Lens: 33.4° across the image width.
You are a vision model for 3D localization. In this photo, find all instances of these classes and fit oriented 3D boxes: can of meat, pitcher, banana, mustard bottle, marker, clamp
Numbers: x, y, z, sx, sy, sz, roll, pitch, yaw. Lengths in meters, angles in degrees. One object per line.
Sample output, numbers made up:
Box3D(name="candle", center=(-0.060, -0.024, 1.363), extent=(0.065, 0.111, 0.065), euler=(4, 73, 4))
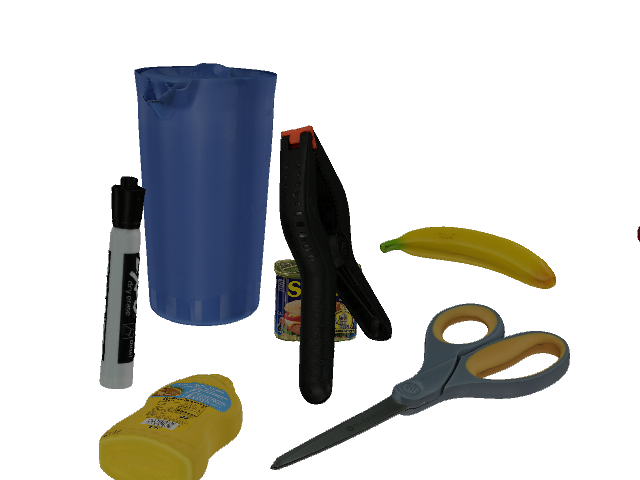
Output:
Box3D(name="can of meat", center=(-0.005, 0.071, 1.246), extent=(0.102, 0.084, 0.057), euler=(2, 15, -3))
Box3D(name="pitcher", center=(-0.105, -0.049, 1.034), extent=(0.149, 0.243, 0.145), euler=(-2, 15, -16))
Box3D(name="banana", center=(0.166, 0.017, 1.150), extent=(0.198, 0.037, 0.069), euler=(10, 37, 29))
Box3D(name="mustard bottle", center=(-0.130, 0.176, 1.039), extent=(0.096, 0.058, 0.191), euler=(7, 18, 17))
Box3D(name="marker", center=(-0.112, 0.024, 0.605), extent=(0.020, 0.121, 0.020), euler=(6, 10, -1))
Box3D(name="clamp", center=(0.008, 0.012, 0.867), extent=(0.036, 0.210, 0.164), euler=(-9, 3, 23))

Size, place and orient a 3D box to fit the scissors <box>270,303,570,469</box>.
Box3D(name="scissors", center=(0.051, 0.079, 0.628), extent=(0.201, 0.016, 0.096), euler=(-12, 31, -18))

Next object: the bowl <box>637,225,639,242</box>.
Box3D(name="bowl", center=(0.421, 0.022, 1.146), extent=(0.162, 0.055, 0.162), euler=(-1, 25, 0))
